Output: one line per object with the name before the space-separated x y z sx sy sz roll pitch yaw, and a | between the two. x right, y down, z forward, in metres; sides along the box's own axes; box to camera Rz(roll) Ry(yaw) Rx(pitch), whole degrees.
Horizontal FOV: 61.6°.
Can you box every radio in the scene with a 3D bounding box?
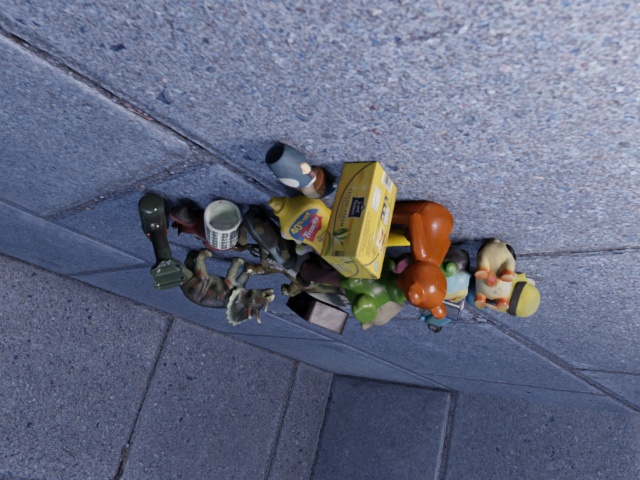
radio | -0.014 0.217 1.685 0.131 0.073 0.230 24 176 -21

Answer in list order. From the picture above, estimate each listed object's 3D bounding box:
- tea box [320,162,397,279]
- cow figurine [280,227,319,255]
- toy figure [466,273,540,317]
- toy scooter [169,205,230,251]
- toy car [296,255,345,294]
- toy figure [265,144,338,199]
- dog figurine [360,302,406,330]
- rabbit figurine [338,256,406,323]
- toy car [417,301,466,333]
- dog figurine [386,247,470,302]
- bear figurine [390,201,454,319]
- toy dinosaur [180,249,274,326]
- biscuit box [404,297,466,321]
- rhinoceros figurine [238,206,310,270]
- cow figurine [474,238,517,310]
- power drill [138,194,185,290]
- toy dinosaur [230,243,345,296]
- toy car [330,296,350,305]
tea box | 0.067 -0.031 0.877 0.068 0.169 0.098 3 156 32
cow figurine | -0.003 -0.002 1.164 0.098 0.068 0.167 -13 151 42
toy figure | 0.389 0.120 1.186 0.180 0.089 0.082 4 164 23
toy scooter | -0.292 -0.026 1.302 0.183 0.075 0.135 30 156 -29
toy car | 0.036 0.074 1.191 0.202 0.053 0.089 13 133 -44
toy figure | -0.028 -0.108 0.909 0.154 0.058 0.064 33 -167 -45
dog figurine | 0.189 0.145 1.294 0.121 0.172 0.191 17 171 -42
rabbit figurine | 0.081 0.037 1.003 0.121 0.159 0.170 -25 126 1
toy car | 0.294 0.154 1.342 0.103 0.109 0.161 32 152 1
dog figurine | 0.177 0.066 1.091 0.219 0.108 0.191 4 173 2
bear figurine | 0.171 0.034 0.946 0.120 0.196 0.132 26 159 -38
toy dinosaur | -0.325 0.138 1.607 0.405 0.192 0.131 11 159 6
biscuit box | 0.220 0.109 1.196 0.203 0.059 0.062 19 147 21
rhinoceros figurine | -0.100 0.004 1.198 0.073 0.112 0.190 -33 122 26
cow figurine | 0.346 0.071 1.068 0.086 0.127 0.194 6 145 21
power drill | -0.382 0.013 1.296 0.086 0.207 0.231 -8 149 -15
toy dinosaur | -0.025 0.087 1.386 0.471 0.105 0.199 24 156 -38
toy car | 0.101 0.174 1.596 0.202 0.056 0.073 2 168 27
